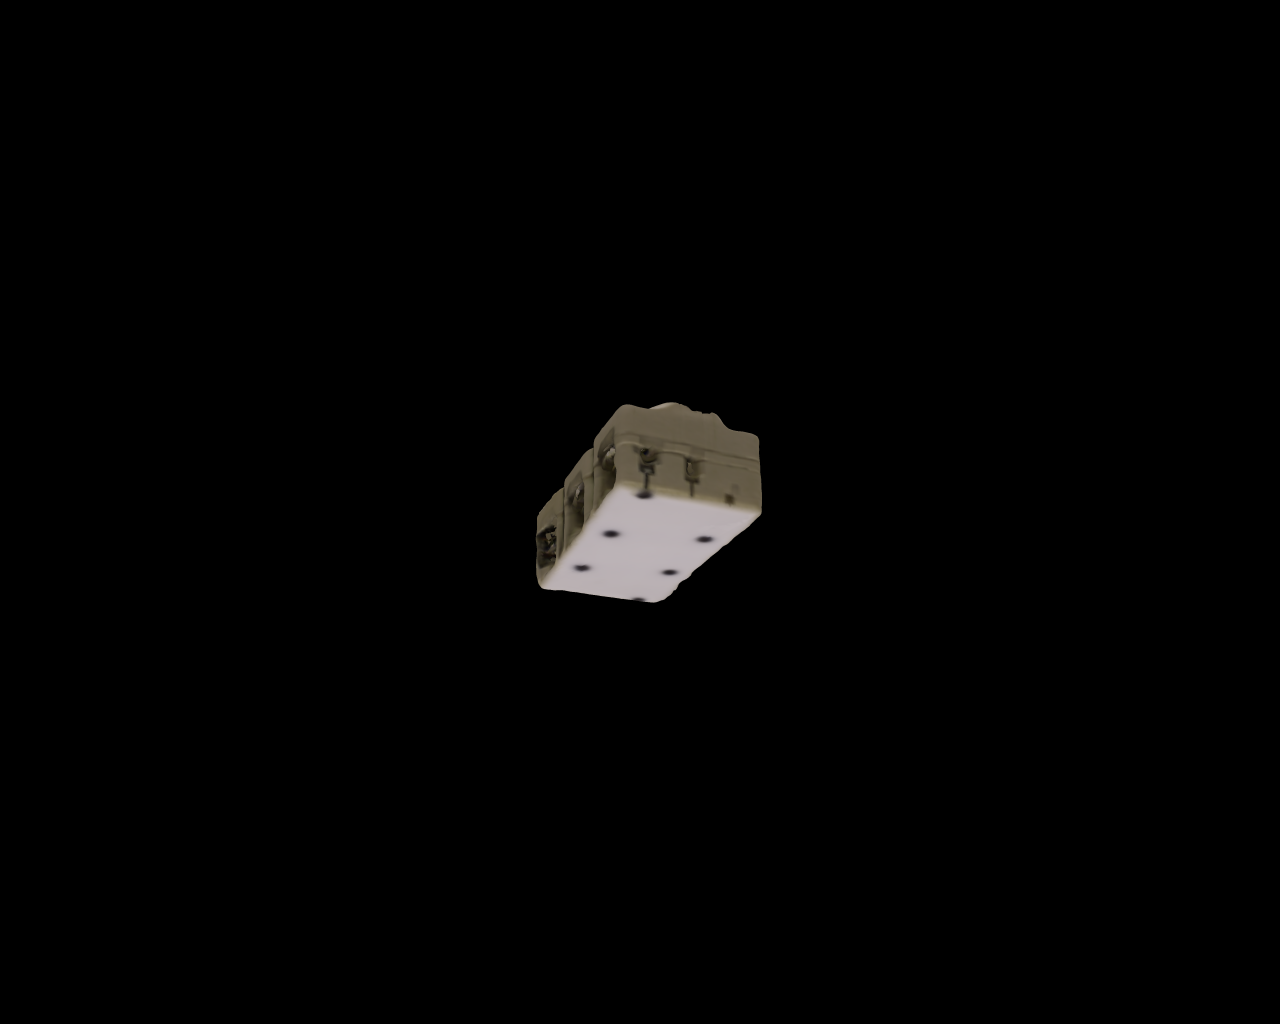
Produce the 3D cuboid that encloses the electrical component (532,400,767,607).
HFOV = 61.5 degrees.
[{"bbox_3d":[0.001,-0.003,0.650,0.089,0.062,0.150,11,-29,-21],"label":"electrical component"}]
